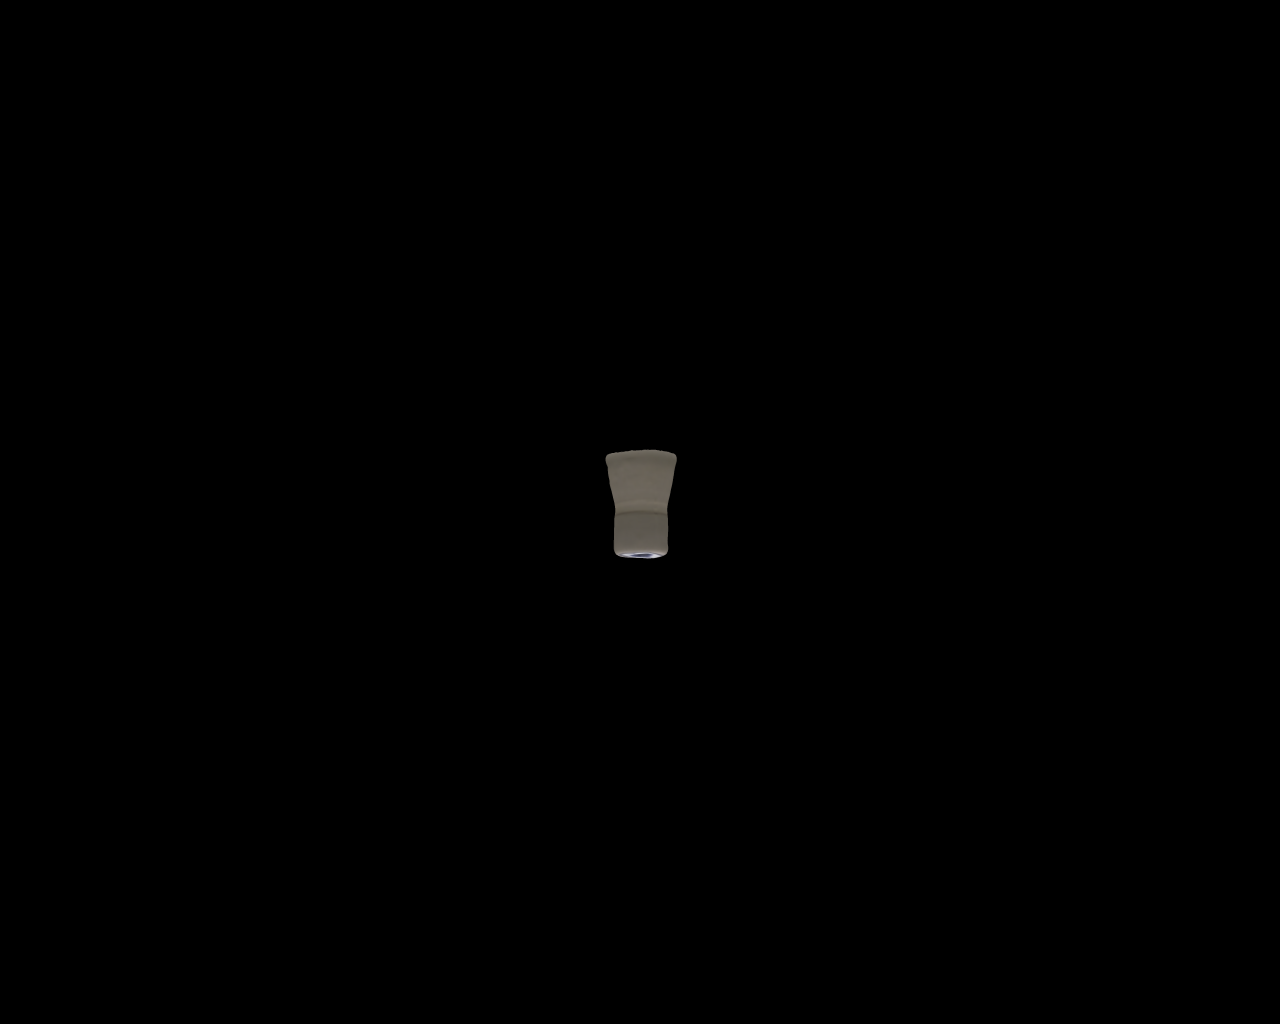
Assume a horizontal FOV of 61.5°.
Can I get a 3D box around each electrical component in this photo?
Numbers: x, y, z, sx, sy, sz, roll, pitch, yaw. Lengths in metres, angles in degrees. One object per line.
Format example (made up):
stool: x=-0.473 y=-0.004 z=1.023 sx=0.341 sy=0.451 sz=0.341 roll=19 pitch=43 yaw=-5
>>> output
electrical component: x=0.001 y=-0.003 z=0.650 sx=0.044 sy=0.065 sz=0.044 roll=0 pitch=-9 yaw=0
